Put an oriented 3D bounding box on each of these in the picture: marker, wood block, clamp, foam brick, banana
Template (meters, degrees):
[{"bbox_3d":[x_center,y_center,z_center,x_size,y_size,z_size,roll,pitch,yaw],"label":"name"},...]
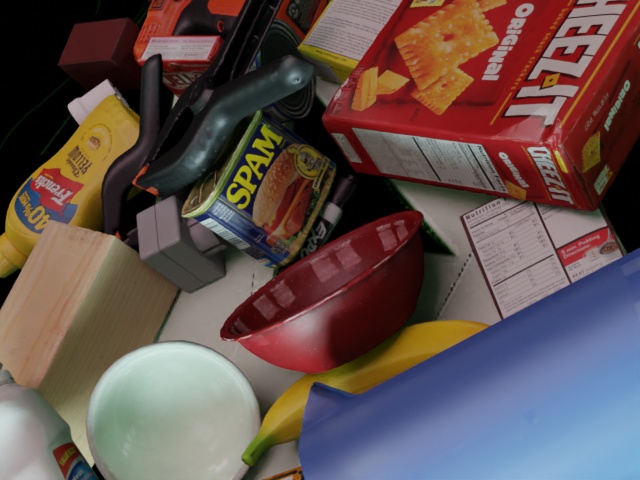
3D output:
[{"bbox_3d":[-0.005,0.001,0.825,0.020,0.020,0.121,24,78,40],"label":"marker"},{"bbox_3d":[-0.210,0.099,0.854,0.090,0.090,0.206,12,71,39],"label":"wood block"},{"bbox_3d":[-0.139,-0.069,0.909,0.120,0.039,0.171,41,91,3],"label":"clamp"},{"bbox_3d":[-0.074,-0.102,0.802,0.210,0.036,0.164,-50,29,23],"label":"clamp"},{"bbox_3d":[-0.207,-0.181,1.046,0.078,0.053,0.051,3,64,34],"label":"foam brick"},{"bbox_3d":[0.036,0.095,0.719,0.198,0.037,0.069,-30,28,18],"label":"banana"}]

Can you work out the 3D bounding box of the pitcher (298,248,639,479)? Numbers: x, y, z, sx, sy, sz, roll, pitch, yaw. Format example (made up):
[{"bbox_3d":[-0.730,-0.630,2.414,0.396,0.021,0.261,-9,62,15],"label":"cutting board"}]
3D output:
[{"bbox_3d":[0.123,0.116,0.611,0.243,0.149,0.145,-32,35,10],"label":"pitcher"}]

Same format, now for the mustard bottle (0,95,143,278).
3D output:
[{"bbox_3d":[-0.227,-0.038,0.970,0.191,0.058,0.096,-45,54,3],"label":"mustard bottle"}]

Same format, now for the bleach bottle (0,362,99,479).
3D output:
[{"bbox_3d":[-0.172,0.190,0.713,0.068,0.102,0.251,-37,72,5],"label":"bleach bottle"}]

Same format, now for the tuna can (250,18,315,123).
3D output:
[{"bbox_3d":[-0.040,-0.139,0.888,0.034,0.086,0.086,-12,57,29],"label":"tuna can"}]

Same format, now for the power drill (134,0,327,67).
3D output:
[{"bbox_3d":[-0.076,-0.238,0.993,0.188,0.057,0.184,6,70,39],"label":"power drill"}]

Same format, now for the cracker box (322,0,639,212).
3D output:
[{"bbox_3d":[0.126,-0.116,0.747,0.214,0.072,0.164,13,62,46],"label":"cracker box"}]

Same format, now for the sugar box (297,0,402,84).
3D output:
[{"bbox_3d":[0.067,-0.206,0.886,0.093,0.048,0.176,27,77,41],"label":"sugar box"}]

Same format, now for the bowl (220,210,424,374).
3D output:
[{"bbox_3d":[0.013,0.044,0.733,0.162,0.055,0.162,-31,10,6],"label":"bowl"}]

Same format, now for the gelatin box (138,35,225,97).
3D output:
[{"bbox_3d":[-0.106,-0.149,0.946,0.089,0.073,0.030,7,67,36],"label":"gelatin box"}]

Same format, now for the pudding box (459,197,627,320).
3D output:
[{"bbox_3d":[0.152,0.012,0.702,0.090,0.039,0.113,-28,48,16],"label":"pudding box"}]

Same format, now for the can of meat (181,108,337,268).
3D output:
[{"bbox_3d":[-0.044,-0.040,0.820,0.058,0.084,0.102,-16,44,60],"label":"can of meat"}]
